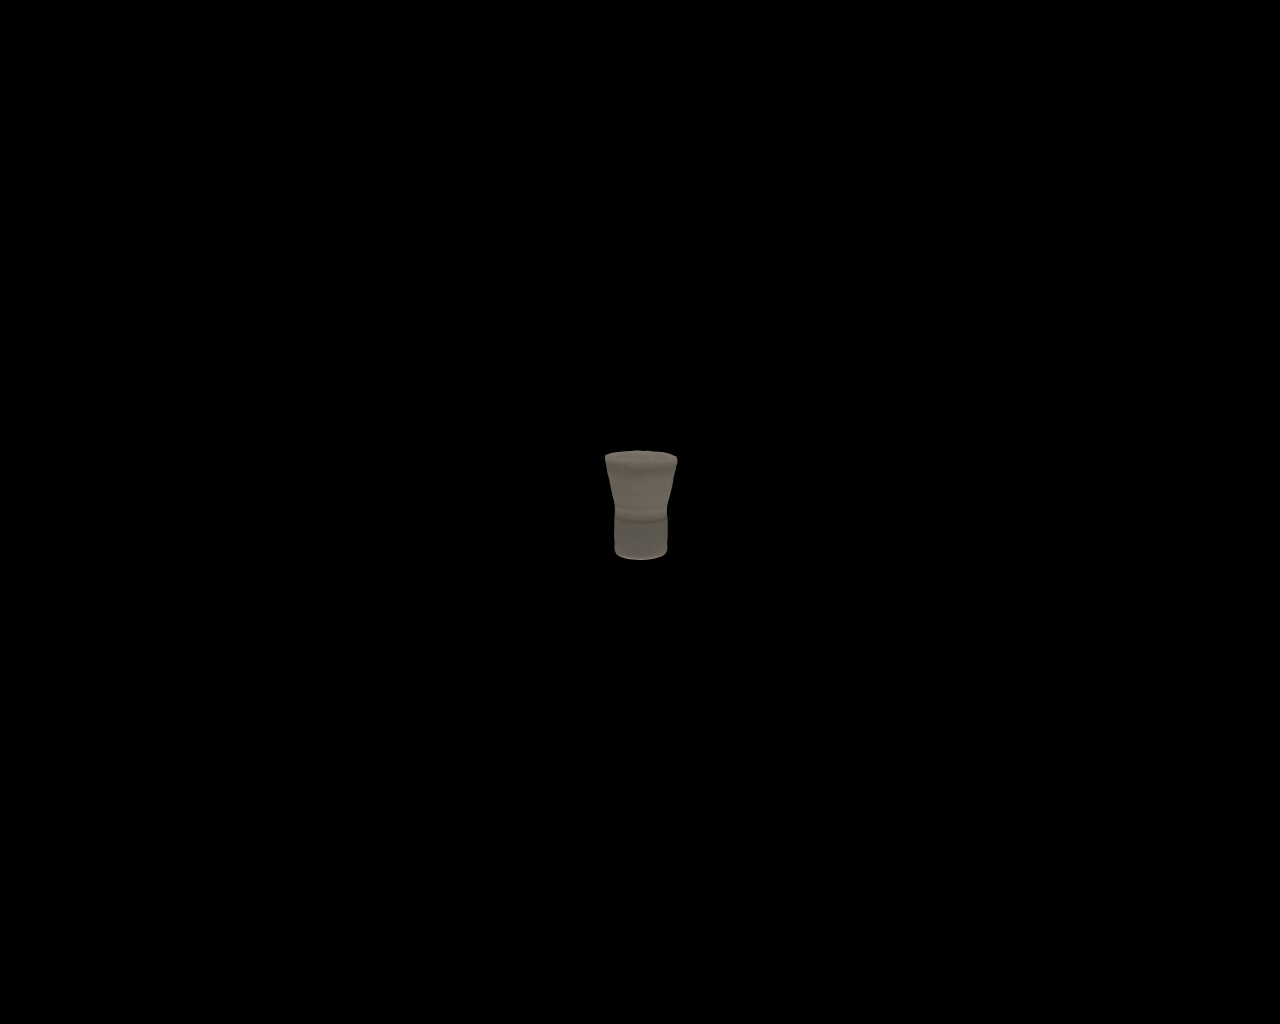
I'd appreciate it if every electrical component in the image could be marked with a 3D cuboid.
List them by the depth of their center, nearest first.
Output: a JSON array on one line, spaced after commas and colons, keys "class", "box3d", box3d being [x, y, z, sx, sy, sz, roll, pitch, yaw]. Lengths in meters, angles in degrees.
[{"class": "electrical component", "box3d": [0.001, -0.003, 0.650, 0.044, 0.065, 0.044, 0, 11, 0]}]
